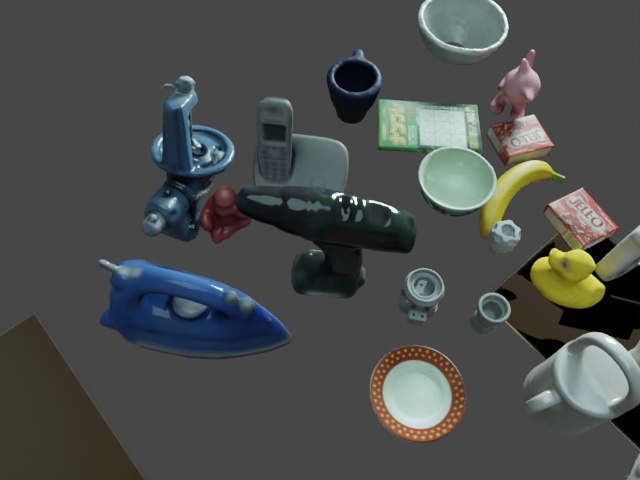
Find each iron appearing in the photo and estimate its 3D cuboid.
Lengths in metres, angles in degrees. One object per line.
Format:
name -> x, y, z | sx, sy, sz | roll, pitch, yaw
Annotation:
iron -> -0.163, 0.082, 0.757 | 0.258, 0.141, 0.118 | 11, 62, 3

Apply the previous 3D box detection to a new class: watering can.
watering can -> 0.335, 0.168, 0.704 | 0.100, 0.194, 0.173 | 42, 68, 18

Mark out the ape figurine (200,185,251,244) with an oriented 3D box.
ape figurine -> -0.141, -0.047, 0.857 | 0.078, 0.092, 0.076 | 4, 61, 0

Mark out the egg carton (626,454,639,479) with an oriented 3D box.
egg carton -> 0.432, 0.314, 0.701 | 0.107, 0.069, 0.150 | 35, 66, 15

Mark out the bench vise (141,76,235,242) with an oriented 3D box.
bench vise -> -0.188, -0.108, 0.815 | 0.121, 0.220, 0.207 | 2, 61, -1

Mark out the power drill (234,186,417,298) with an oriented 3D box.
power drill -> 0.007, 0.003, 0.770 | 0.229, 0.208, 0.075 | 3, 61, -1

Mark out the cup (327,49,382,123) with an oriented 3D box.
cup -> 0.056, -0.257, 0.978 | 0.091, 0.095, 0.118 | 7, 61, 1

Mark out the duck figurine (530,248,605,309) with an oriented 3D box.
duck figurine -> 0.369, 0.049, 0.832 | 0.104, 0.086, 0.078 | 30, 64, 13

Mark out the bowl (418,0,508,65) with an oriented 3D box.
bowl -> 0.258, -0.383, 1.068 | 0.167, 0.075, 0.167 | 1, 61, -2

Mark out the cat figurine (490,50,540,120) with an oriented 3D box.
cat figurine -> 0.346, -0.272, 0.987 | 0.067, 0.118, 0.128 | 22, 63, 10

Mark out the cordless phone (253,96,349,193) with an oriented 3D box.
cordless phone -> -0.029, -0.135, 0.857 | 0.147, 0.185, 0.094 | 3, 61, -1

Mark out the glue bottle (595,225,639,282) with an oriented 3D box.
glue bottle -> 0.460, 0.000, 0.814 | 0.078, 0.173, 0.037 | -28, 66, -16
